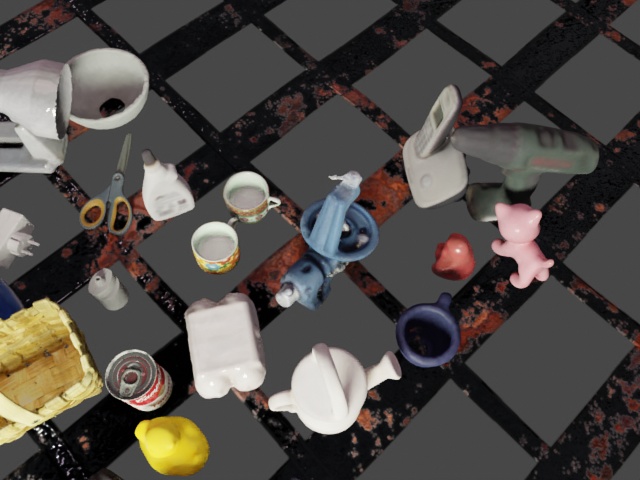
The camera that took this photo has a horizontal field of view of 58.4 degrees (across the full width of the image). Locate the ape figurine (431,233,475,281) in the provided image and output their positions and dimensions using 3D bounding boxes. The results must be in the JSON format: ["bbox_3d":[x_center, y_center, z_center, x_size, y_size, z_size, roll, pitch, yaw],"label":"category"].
[{"bbox_3d":[0.212,0.022,0.901,0.078,0.092,0.076,-36,70,-16],"label":"ape figurine"}]

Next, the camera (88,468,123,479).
[{"bbox_3d":[-0.290,0.373,0.722,0.143,0.101,0.137,33,69,14],"label":"camera"}]

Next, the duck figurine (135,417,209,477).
[{"bbox_3d":[-0.204,0.276,0.777,0.104,0.086,0.077,25,67,10],"label":"duck figurine"}]

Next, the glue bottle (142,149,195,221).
[{"bbox_3d":[-0.249,-0.091,0.899,0.078,0.173,0.037,-20,67,-10],"label":"glue bottle"}]

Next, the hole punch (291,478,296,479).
[{"bbox_3d":[-0.043,0.370,0.734,0.101,0.091,0.108,-22,67,-11],"label":"hole punch"}]

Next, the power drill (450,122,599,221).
[{"bbox_3d":[0.300,-0.108,0.899,0.229,0.208,0.075,-2,65,-2],"label":"power drill"}]

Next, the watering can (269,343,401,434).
[{"bbox_3d":[0.019,0.190,0.762,0.173,0.194,0.100,-35,70,-16],"label":"watering can"}]

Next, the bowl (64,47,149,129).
[{"bbox_3d":[-0.382,-0.259,1.029,0.167,0.075,0.167,1,65,-1],"label":"bowl"}]

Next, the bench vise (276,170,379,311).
[{"bbox_3d":[0.019,0.007,0.834,0.121,0.220,0.207,17,66,7],"label":"bench vise"}]

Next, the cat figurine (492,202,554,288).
[{"bbox_3d":[0.322,-0.002,0.900,0.067,0.118,0.127,-23,67,-11],"label":"cat figurine"}]

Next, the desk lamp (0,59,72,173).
[{"bbox_3d":[-0.483,-0.200,0.922,0.203,0.213,0.118,0,65,-1],"label":"desk lamp"}]

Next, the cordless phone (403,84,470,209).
[{"bbox_3d":[0.198,-0.148,0.929,0.094,0.185,0.147,-10,65,-5],"label":"cordless phone"}]

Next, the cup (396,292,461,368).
[{"bbox_3d":[0.157,0.138,0.844,0.091,0.095,0.118,26,67,11],"label":"cup"}]

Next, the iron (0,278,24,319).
[{"bbox_3d":[-0.561,0.059,0.840,0.258,0.141,0.119,21,66,8],"label":"iron"}]

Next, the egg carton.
[{"bbox_3d":[-0.138,0.153,0.845,0.107,0.069,0.150,-13,66,-7],"label":"egg carton"}]
